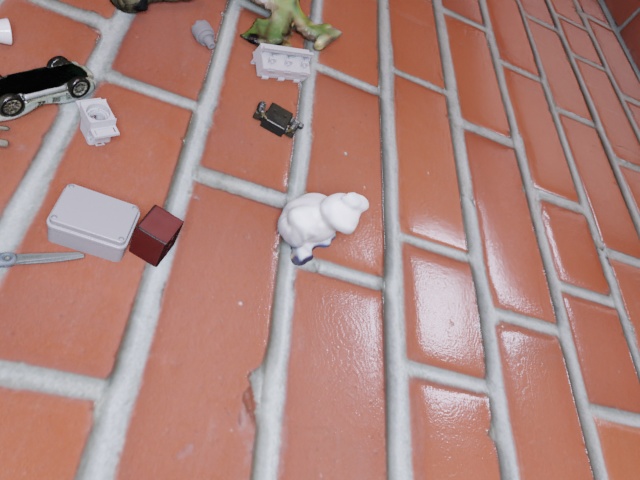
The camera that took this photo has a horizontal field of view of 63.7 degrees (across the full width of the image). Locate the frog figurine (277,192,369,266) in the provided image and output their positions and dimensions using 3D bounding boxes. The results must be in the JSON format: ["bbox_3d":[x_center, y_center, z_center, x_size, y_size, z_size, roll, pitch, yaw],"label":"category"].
[{"bbox_3d":[0.003,-0.045,0.901,0.138,0.124,0.156,-12,-26,-35],"label":"frog figurine"}]

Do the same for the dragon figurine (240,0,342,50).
[{"bbox_3d":[-0.139,-0.564,1.237,0.409,0.247,0.120,9,-28,-23],"label":"dragon figurine"}]
